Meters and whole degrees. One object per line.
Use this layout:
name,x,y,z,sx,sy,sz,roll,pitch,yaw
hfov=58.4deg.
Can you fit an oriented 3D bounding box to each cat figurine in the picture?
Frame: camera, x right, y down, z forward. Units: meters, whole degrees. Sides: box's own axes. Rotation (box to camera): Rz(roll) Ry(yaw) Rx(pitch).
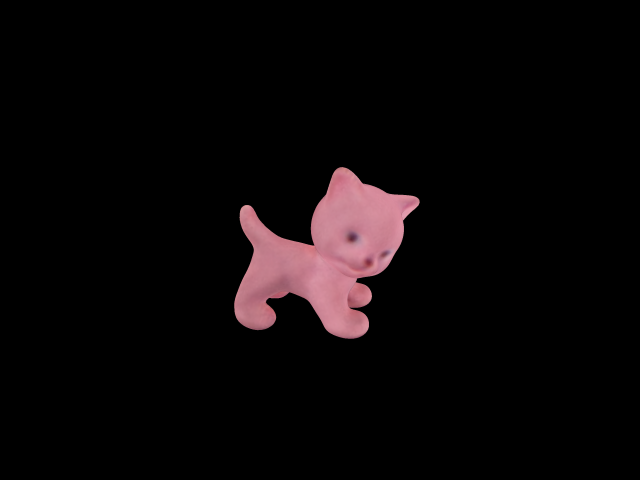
cat figurine,0.004,0.001,0.400,0.127,0.118,0.067,3,26,7
